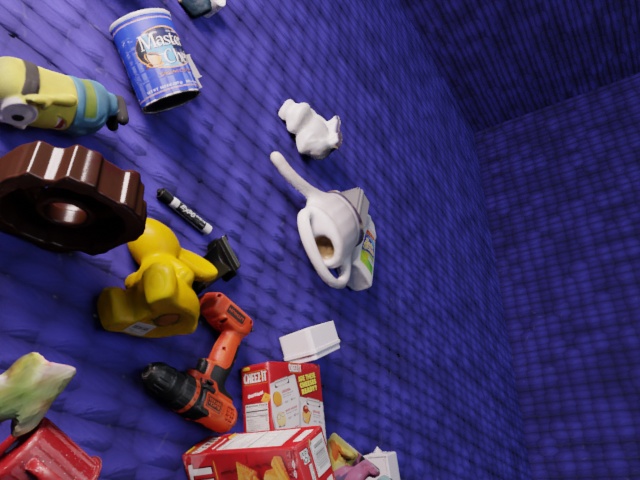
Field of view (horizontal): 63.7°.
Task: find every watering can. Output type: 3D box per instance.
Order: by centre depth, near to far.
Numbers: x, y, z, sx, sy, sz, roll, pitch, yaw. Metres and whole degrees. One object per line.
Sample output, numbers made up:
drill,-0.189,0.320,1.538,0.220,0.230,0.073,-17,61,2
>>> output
watering can,0.004,-0.060,1.194,0.103,0.345,0.227,-18,10,28

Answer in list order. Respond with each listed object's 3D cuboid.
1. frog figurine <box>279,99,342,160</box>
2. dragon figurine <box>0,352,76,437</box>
frog figurine,-0.034,-0.274,1.290,0.159,0.140,0.120,14,-26,-16
dragon figurine,-0.397,0.173,0.389,0.121,0.241,0.415,-8,12,41
